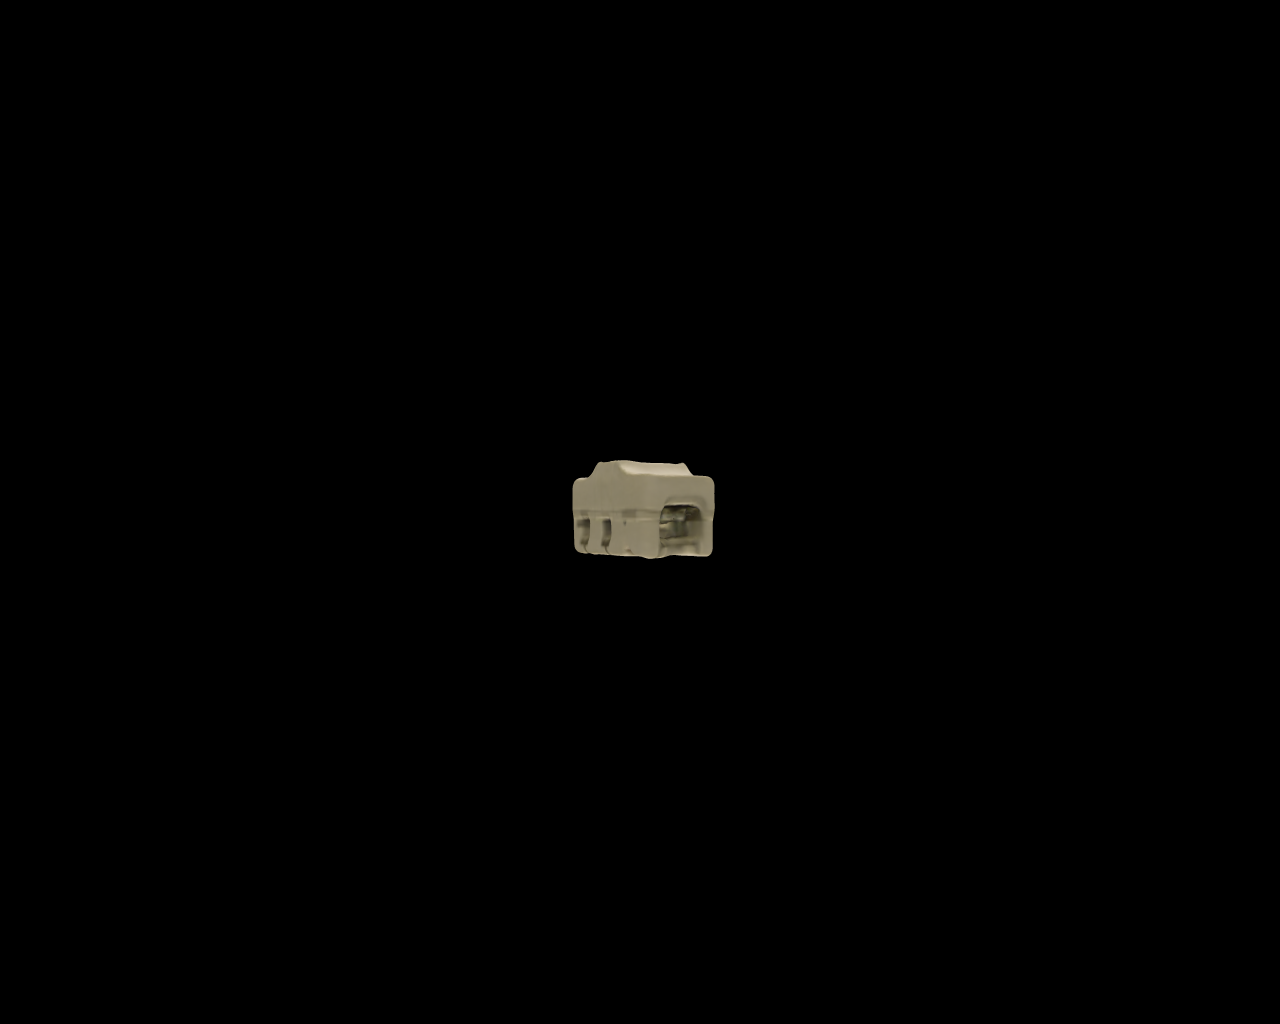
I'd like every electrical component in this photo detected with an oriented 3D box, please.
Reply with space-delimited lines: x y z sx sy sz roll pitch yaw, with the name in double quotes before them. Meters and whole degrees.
"electrical component" 0.001 -0.003 0.650 0.050 0.055 0.089 0 0 -32
